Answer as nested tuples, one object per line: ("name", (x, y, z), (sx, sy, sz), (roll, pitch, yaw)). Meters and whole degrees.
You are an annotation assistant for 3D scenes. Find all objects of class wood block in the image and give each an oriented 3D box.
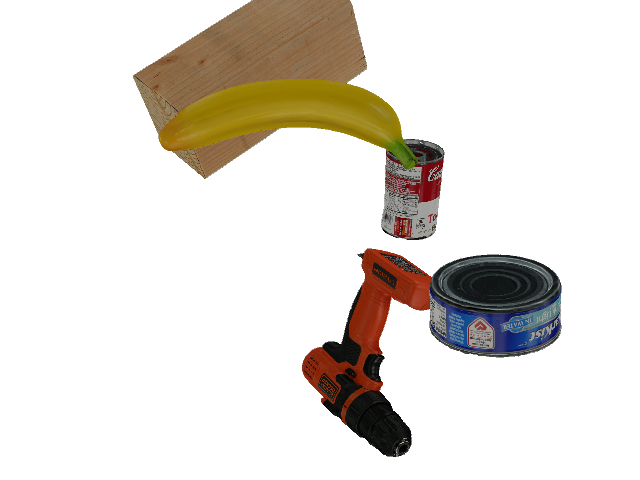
("wood block", (-0.066, -0.166, 1.055), (0.206, 0.091, 0.090), (-36, 48, -17))

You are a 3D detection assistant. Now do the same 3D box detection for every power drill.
("power drill", (0.065, 0.117, 1.157), (0.057, 0.188, 0.185), (13, 17, -40))

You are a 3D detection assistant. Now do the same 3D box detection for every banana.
("banana", (-0.023, -0.094, 0.816), (0.197, 0.069, 0.037), (3, -40, -7))

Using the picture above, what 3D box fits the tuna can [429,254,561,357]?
("tuna can", (0.114, 0.041, 0.694), (0.086, 0.034, 0.086), (-3, 23, 1))

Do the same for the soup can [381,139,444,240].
("soup can", (0.107, -0.060, 1.257), (0.068, 0.102, 0.068), (2, 27, -1))
